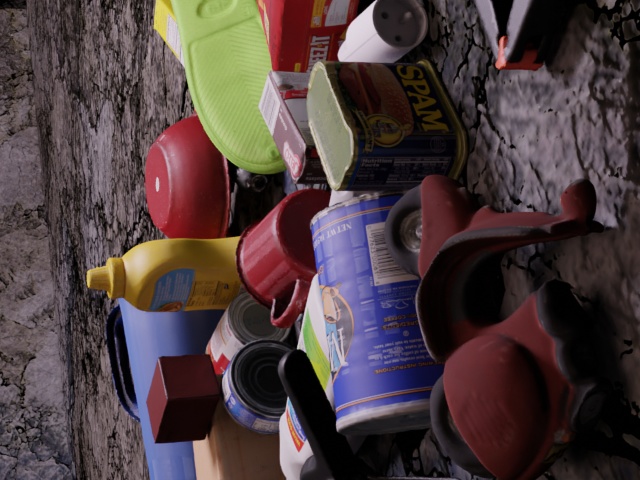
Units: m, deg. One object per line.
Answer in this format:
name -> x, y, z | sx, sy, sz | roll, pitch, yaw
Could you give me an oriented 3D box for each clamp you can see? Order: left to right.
clamp -> 0.033, 0.191, 0.810 | 0.165, 0.036, 0.210 | 34, 144, 28
clamp -> 0.118, -0.184, 0.594 | 0.120, 0.039, 0.171 | 168, 96, -74

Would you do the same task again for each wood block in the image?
wood block -> -0.068, 0.243, 1.058 | 0.091, 0.090, 0.206 | 129, 136, -60

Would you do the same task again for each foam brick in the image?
foam brick -> -0.132, 0.152, 1.020 | 0.078, 0.052, 0.051 | 113, 148, -44

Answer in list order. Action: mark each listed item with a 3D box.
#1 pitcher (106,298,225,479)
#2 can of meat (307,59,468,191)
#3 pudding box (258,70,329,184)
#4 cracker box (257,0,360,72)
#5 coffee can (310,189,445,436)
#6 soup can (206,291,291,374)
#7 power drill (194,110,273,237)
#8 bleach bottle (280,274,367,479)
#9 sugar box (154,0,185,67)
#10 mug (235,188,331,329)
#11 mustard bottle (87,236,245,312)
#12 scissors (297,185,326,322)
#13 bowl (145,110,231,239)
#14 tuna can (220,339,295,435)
pitcher -> -0.166, 0.168, 1.252 | 0.149, 0.144, 0.243 | 145, 118, -71
can of meat -> 0.043, -0.079, 0.738 | 0.057, 0.083, 0.102 | 110, 151, -45
pudding box -> 0.011, -0.086, 0.814 | 0.113, 0.089, 0.039 | -114, 31, -46
cracker box -> -0.023, -0.265, 0.882 | 0.164, 0.072, 0.214 | 101, 158, -58
coffee can -> 0.052, 0.049, 0.697 | 0.103, 0.102, 0.140 | 136, 129, -64
soup can -> -0.073, 0.101, 1.091 | 0.102, 0.068, 0.068 | 122, 141, -56
power drill -> -0.103, -0.048, 1.177 | 0.184, 0.057, 0.188 | -120, 36, -52
bleach bottle -> 0.009, 0.140, 0.885 | 0.251, 0.068, 0.102 | 105, 153, -43
sugar box -> -0.113, -0.219, 1.134 | 0.176, 0.093, 0.048 | -132, 43, -59
mug -> -0.017, 0.018, 0.890 | 0.082, 0.093, 0.117 | -42, 28, 58
mustard bottle -> -0.138, 0.036, 1.080 | 0.096, 0.191, 0.058 | 116, 146, -52
scissors -> -0.006, 0.001, 0.977 | 0.202, 0.016, 0.096 | 118, 143, -53
bowl -> -0.147, -0.059, 1.136 | 0.162, 0.055, 0.162 | 176, 90, -65
tuna can -> -0.049, 0.137, 1.001 | 0.034, 0.086, 0.086 | 117, 145, -50
